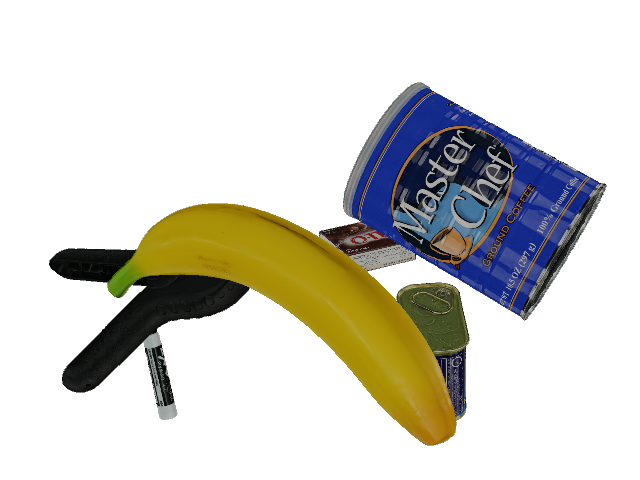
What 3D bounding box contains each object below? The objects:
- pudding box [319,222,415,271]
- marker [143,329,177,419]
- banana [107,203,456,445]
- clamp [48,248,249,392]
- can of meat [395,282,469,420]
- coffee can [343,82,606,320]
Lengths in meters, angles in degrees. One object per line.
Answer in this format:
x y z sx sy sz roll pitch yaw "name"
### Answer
0.067 0.007 1.513 0.113 0.039 0.090 -15 27 -22 "pudding box"
-0.168 0.125 1.094 0.020 0.121 0.020 -10 13 2 "marker"
-0.015 0.027 0.509 0.198 0.070 0.037 23 21 27 "banana"
-0.108 0.036 0.727 0.171 0.120 0.039 -17 -35 11 "clamp"
0.100 0.101 0.956 0.057 0.084 0.102 -4 32 2 "can of meat"
0.101 -0.027 0.706 0.140 0.103 0.102 31 9 15 "coffee can"
